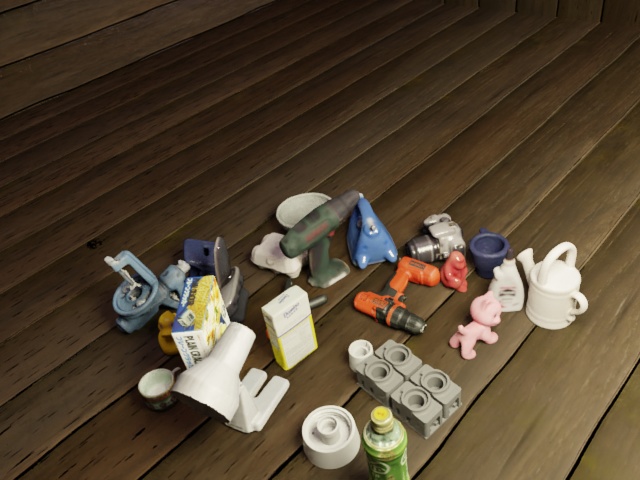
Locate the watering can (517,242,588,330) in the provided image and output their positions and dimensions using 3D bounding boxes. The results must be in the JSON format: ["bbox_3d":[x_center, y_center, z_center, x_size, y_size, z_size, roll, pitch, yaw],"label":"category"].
[{"bbox_3d":[0.484,0.083,1.201,0.172,0.194,0.101,22,48,34],"label":"watering can"}]

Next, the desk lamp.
[{"bbox_3d":[-0.168,0.273,1.088,0.117,0.214,0.203,12,43,26],"label":"desk lamp"}]

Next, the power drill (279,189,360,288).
[{"bbox_3d":[0.013,0.005,1.390,0.230,0.209,0.075,-30,42,-24],"label":"power drill"}]

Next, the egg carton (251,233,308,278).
[{"bbox_3d":[-0.102,0.040,1.484,0.149,0.069,0.107,14,44,27],"label":"egg carton"}]

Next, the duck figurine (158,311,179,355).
[{"bbox_3d":[-0.342,0.201,1.320,0.077,0.086,0.104,-8,38,2],"label":"duck figurine"}]

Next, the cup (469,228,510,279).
[{"bbox_3d":[0.397,0.035,1.361,0.091,0.095,0.117,-7,38,4],"label":"cup"}]

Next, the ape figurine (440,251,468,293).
[{"bbox_3d":[0.318,0.067,1.341,0.075,0.092,0.078,27,51,37],"label":"ape figurine"}]

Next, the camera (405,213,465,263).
[{"bbox_3d":[0.279,0.001,1.425,0.137,0.101,0.143,-13,38,-5],"label":"camera"}]

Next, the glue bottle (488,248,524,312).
[{"bbox_3d":[0.403,0.084,1.234,0.078,0.173,0.037,-5,38,6],"label":"glue bottle"}]

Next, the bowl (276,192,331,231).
[{"bbox_3d":[-0.034,-0.057,1.587,0.167,0.075,0.167,-6,38,5],"label":"bowl"}]

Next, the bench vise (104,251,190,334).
[{"bbox_3d":[-0.420,0.091,1.366,0.121,0.220,0.208,14,44,28],"label":"bench vise"}]

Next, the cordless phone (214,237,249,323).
[{"bbox_3d":[-0.233,0.097,1.346,0.094,0.185,0.147,-8,38,3],"label":"cordless phone"}]

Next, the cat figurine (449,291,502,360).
[{"bbox_3d":[0.329,0.167,1.191,0.128,0.118,0.067,-30,42,-24],"label":"cat figurine"}]

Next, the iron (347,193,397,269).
[{"bbox_3d":[0.119,-0.045,1.485,0.118,0.142,0.258,-12,38,-3],"label":"iron"}]

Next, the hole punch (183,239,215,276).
[{"bbox_3d":[-0.303,0.044,1.505,0.101,0.091,0.108,-14,38,-5],"label":"hole punch"}]
